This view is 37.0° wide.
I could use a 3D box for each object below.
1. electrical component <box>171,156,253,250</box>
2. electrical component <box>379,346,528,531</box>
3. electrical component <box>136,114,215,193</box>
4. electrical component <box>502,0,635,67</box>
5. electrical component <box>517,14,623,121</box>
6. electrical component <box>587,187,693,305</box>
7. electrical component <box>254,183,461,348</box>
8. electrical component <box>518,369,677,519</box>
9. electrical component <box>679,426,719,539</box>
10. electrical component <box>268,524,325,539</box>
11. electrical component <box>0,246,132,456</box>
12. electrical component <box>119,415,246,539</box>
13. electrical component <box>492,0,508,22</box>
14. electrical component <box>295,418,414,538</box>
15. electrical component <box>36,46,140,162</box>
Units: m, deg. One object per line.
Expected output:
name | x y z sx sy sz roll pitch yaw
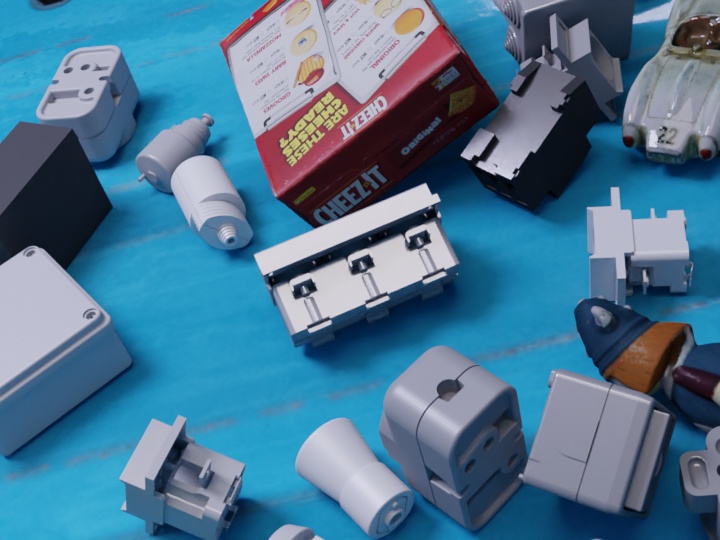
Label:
electrical component | -0.109 -0.045 0.802 0.043 0.043 0.081 -25 46 -8
electrical component | 0.051 0.091 0.593 0.054 0.095 0.059 -41 50 -22
electrical component | -0.145 -0.097 0.863 0.040 0.040 0.078 19 55 30
electrical component | 0.161 -0.197 0.832 0.100 0.099 0.048 -18 59 -1
electrical component | 0.155 -0.144 0.800 0.064 0.081 0.042 -28 37 31
electrical component | 0.179 -0.011 0.690 0.064 0.042 0.081 -2 48 12
electrical component | 0.000 0.000 0.710 0.121 0.078 0.063 -23 75 -6
electrical component | 0.134 0.096 0.572 0.061 0.096 0.061 16 83 27
electrical component | 0.205 0.117 0.552 0.078 0.057 0.058 -7 46 9
electrical component | -0.025 0.168 0.578 0.055 0.048 0.066 24 57 24
electrical component | -0.232 0.052 0.736 0.109 0.056 0.109 -38 49 -19
electrical component | -0.101 0.125 0.624 0.064 0.081 0.042 23 55 5
electrical component | 0.154 -0.243 0.878 0.054 0.095 0.059 16 34 -33
electrical component | -0.001 0.122 0.618 0.044 0.044 0.065 -37 54 -19
electrical component | -0.227 -0.137 0.910 0.054 0.059 0.095 -2 47 14
